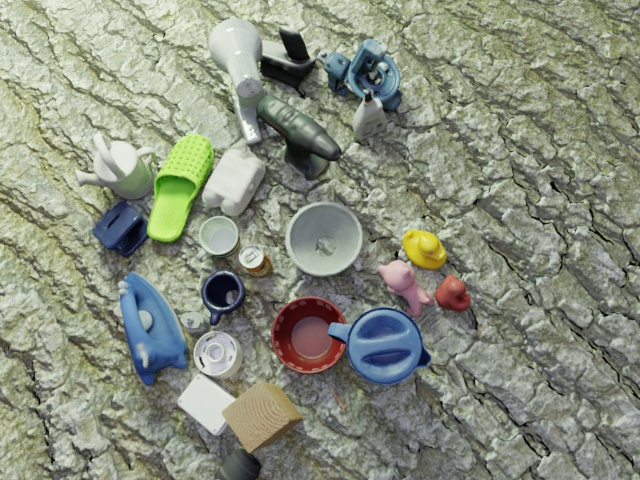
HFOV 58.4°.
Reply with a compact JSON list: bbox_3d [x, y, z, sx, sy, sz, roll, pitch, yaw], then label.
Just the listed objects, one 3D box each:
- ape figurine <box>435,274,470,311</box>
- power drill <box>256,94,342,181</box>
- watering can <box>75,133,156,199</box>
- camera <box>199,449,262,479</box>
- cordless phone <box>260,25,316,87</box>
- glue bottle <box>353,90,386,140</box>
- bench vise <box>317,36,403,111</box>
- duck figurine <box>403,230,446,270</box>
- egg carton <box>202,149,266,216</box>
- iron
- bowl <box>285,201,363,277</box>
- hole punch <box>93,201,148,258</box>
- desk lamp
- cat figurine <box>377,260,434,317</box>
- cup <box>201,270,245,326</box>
[{"bbox_3d":[0.278,0.107,1.187,0.076,0.092,0.078,-6,74,3],"label":"ape figurine"},{"bbox_3d":[-0.036,-0.212,1.243,0.229,0.208,0.076,39,81,14],"label":"power drill"},{"bbox_3d":[-0.454,-0.163,1.272,0.100,0.194,0.173,41,81,14],"label":"watering can"},{"bbox_3d":[-0.167,0.490,1.111,0.143,0.101,0.137,37,80,14],"label":"camera"},{"bbox_3d":[-0.090,-0.452,1.328,0.147,0.185,0.094,20,77,10],"label":"cordless phone"},{"bbox_3d":[0.109,-0.284,1.269,0.078,0.173,0.037,-23,73,-2],"label":"glue bottle"},{"bbox_3d":[0.084,-0.377,1.273,0.207,0.220,0.121,9,75,8],"label":"bench vise"},{"bbox_3d":[0.225,0.013,1.221,0.104,0.086,0.077,40,81,14],"label":"duck figurine"},{"bbox_3d":[-0.194,-0.131,1.306,0.107,0.069,0.150,24,78,11],"label":"egg carton"},{"bbox_3d":[-0.377,0.167,1.199,0.118,0.141,0.258,-26,74,-3],"label":"iron"},{"bbox_3d":[0.011,0.004,1.247,0.167,0.075,0.167,-1,74,5],"label":"bowl"},{"bbox_3d":[-0.452,-0.028,1.287,0.101,0.091,0.109,37,80,14],"label":"hole punch"},{"bbox_3d":[-0.161,-0.357,1.292,0.118,0.213,0.203,-20,73,-1],"label":"desk lamp"},{"bbox_3d":[0.179,0.092,1.186,0.067,0.118,0.127,-43,75,-7],"label":"cat figurine"},{"bbox_3d":[-0.200,0.131,1.219,0.091,0.095,0.118,13,76,9],"label":"cup"}]
